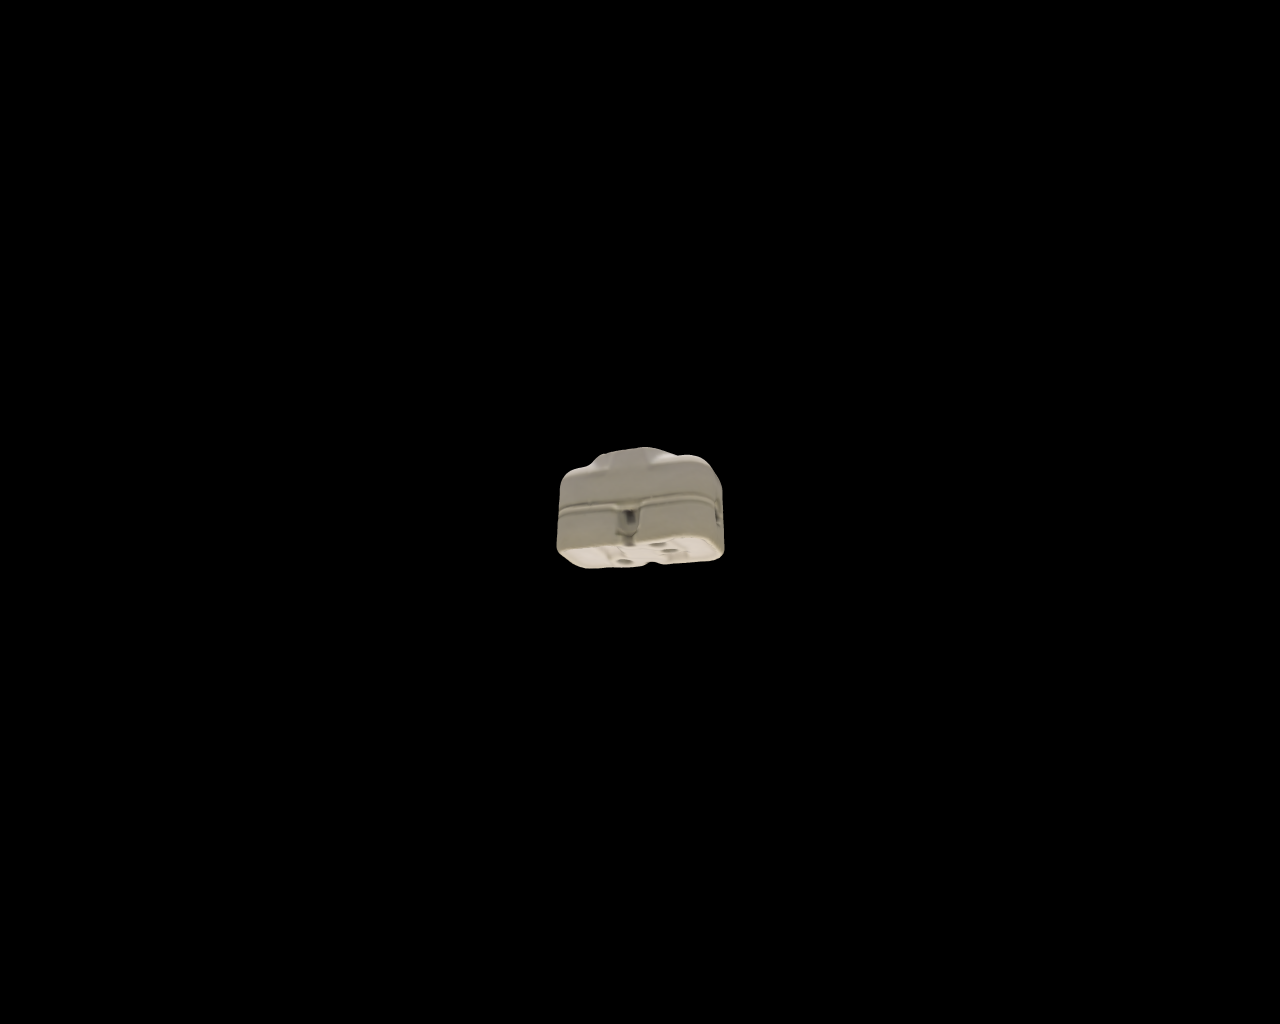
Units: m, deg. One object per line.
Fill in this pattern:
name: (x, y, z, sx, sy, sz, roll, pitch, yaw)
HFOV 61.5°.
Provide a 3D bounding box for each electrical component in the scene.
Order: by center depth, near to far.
electrical component: (0.001, -0.003, 0.650, 0.095, 0.059, 0.053, -6, -19, 16)
